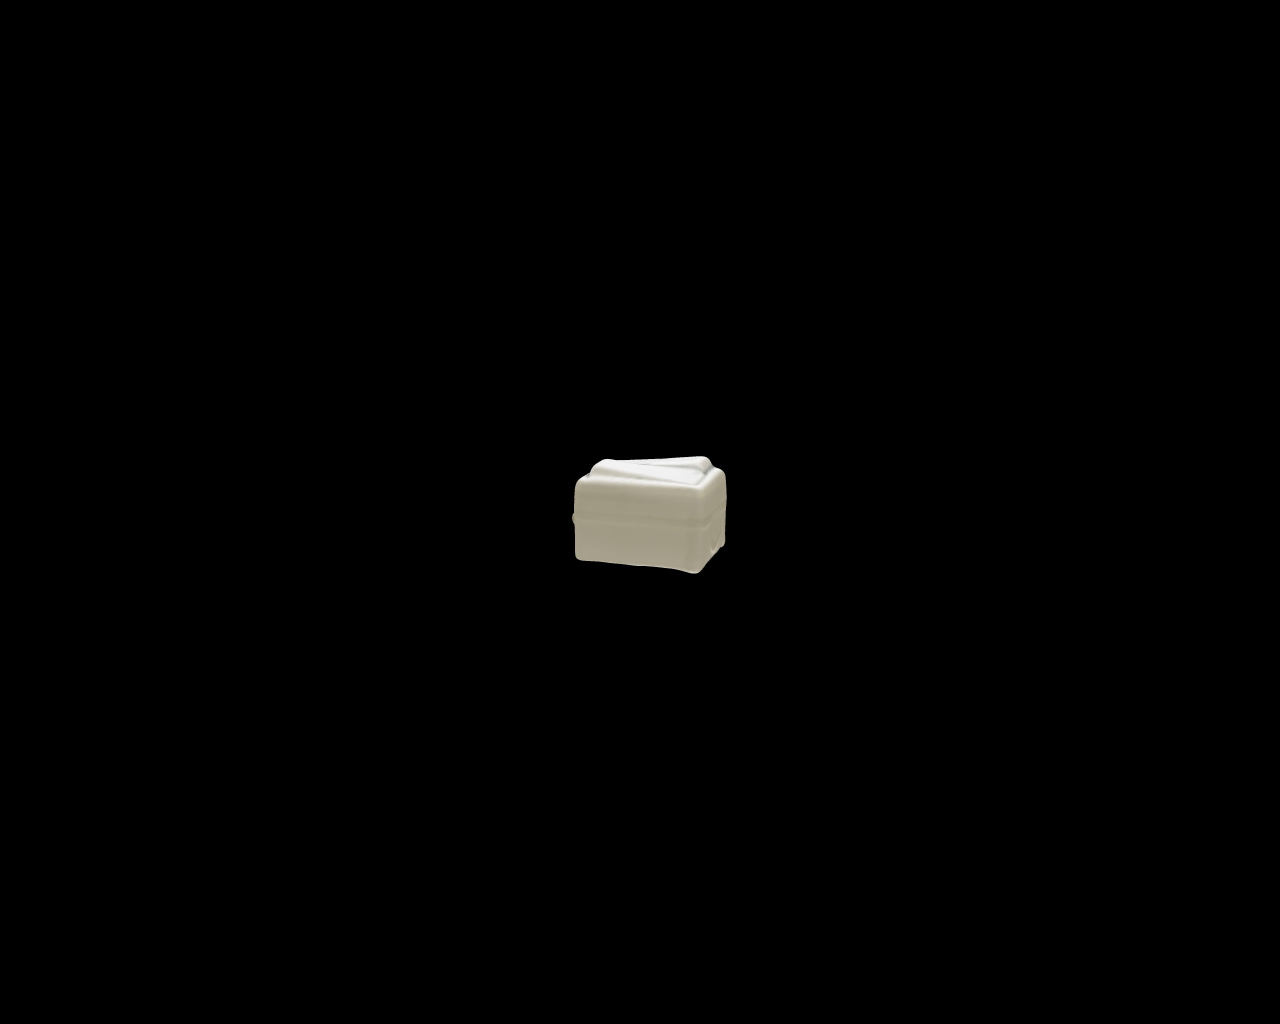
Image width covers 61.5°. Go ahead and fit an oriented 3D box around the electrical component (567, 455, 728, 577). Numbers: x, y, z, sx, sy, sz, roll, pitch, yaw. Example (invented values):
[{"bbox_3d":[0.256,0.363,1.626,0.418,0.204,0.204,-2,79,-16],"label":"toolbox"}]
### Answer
[{"bbox_3d":[0.001,-0.003,0.650,0.096,0.061,0.062,5,16,18],"label":"electrical component"}]
